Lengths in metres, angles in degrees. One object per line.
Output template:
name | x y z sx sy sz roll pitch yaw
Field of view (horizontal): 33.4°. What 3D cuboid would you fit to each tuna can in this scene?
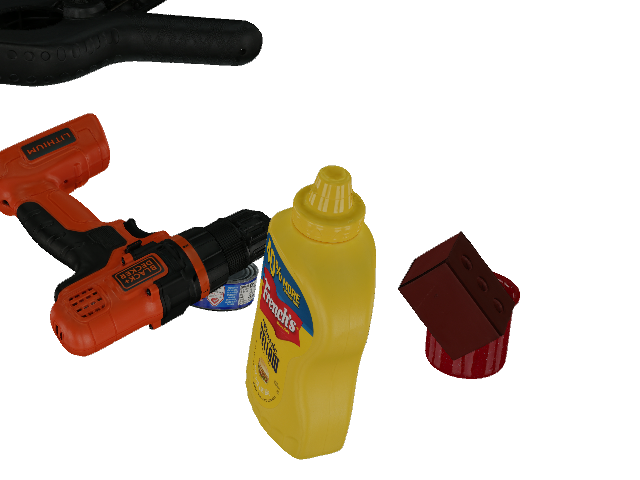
tuna can | -0.107 0.040 1.078 0.086 0.034 0.086 8 18 -3

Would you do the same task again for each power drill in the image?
power drill | -0.152 -0.017 0.814 0.184 0.057 0.188 -28 57 -28

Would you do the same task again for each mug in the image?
mug | 0.145 0.078 1.071 0.093 0.081 0.117 -3 27 -10

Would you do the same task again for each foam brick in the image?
foam brick | 0.109 0.045 0.847 0.051 0.078 0.053 -32 11 31

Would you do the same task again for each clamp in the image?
clamp | -0.131 -0.122 0.596 0.171 0.039 0.120 -9 30 -24

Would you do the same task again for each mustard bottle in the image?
mustard bottle | -0.005 0.037 0.642 0.058 0.192 0.096 -7 42 -21
